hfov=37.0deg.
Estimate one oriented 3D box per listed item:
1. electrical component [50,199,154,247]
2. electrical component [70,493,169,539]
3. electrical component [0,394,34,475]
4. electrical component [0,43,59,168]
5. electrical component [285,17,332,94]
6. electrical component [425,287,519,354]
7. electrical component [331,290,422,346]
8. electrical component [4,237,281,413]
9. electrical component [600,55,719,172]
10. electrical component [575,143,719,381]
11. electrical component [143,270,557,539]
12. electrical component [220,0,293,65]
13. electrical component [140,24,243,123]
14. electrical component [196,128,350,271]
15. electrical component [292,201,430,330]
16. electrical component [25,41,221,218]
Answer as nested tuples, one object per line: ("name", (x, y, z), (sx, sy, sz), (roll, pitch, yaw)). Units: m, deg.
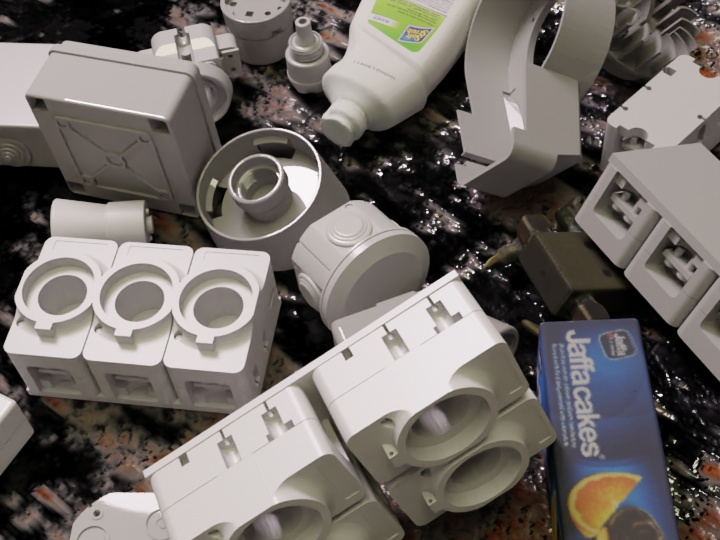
("electrical component", (-0.176, -0.029, 0.742), (0.065, 0.044, 0.044), (-4, 53, -4))
("electrical component", (-0.120, 0.163, 0.586), (0.080, 0.051, 0.080), (-2, 53, 3))
("electrical component", (-0.244, 0.084, 0.640), (0.066, 0.076, 0.047), (21, 58, 20))
("electrical component", (-0.253, -0.124, 0.814), (0.100, 0.048, 0.099), (3, 53, 7))
("electrical component", (-0.040, -0.165, 0.819), (0.035, 0.061, 0.035), (-2, 53, 3))
("electrical component", (0.061, 0.038, 0.672), (0.044, 0.044, 0.065), (-38, 55, -22))
("electrical component", (0.021, 0.056, 0.626), (0.062, 0.096, 0.061), (-19, 51, -9))
("electrical component", (-0.134, 0.032, 0.679), (0.150, 0.061, 0.089), (4, 54, 8))
("electrical component", (0.214, -0.096, 0.749), (0.089, 0.055, 0.050), (-40, 60, -23))
("electrical component", (0.215, -0.004, 0.660), (0.089, 0.061, 0.150), (-10, 51, -36))
("electrical component", (0.001, 0.099, 0.555), (0.186, 0.105, 0.060), (-33, 47, 1))
("electrical component", (-0.080, -0.196, 0.855), (0.055, 0.047, 0.055), (-2, 53, 3))
("electrical component", (-0.127, -0.145, 0.815), (0.078, 0.058, 0.057), (-12, 51, -5))
("electrical component", (-0.061, -0.048, 0.747), (0.099, 0.064, 0.099), (-7, 61, 13))
("electrical component", (0.000, 0.000, 0.682), (0.080, 0.080, 0.051), (-32, 52, -18))
("electrical component", (-0.160, -0.096, 0.749), (0.109, 0.108, 0.056), (12, 58, 13))
